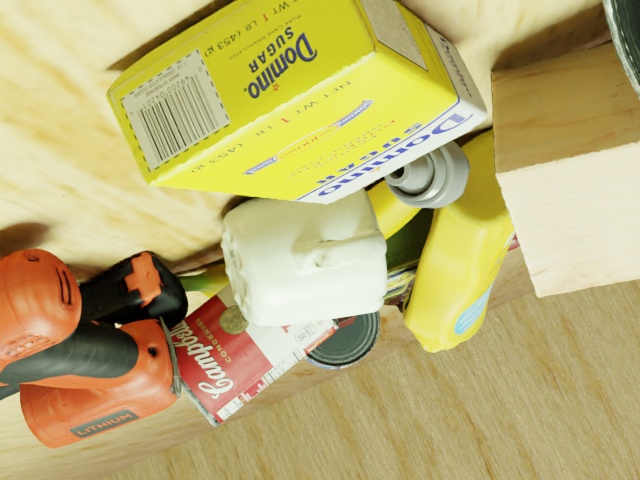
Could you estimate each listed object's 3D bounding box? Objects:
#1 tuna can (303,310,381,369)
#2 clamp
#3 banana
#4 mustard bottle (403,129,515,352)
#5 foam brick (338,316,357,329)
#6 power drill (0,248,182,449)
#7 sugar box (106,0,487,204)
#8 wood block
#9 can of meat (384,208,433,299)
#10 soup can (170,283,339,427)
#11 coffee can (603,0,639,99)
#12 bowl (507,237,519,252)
[{"bbox_3d":[0.013,0.080,1.021,0.086,0.086,0.034,-22,171,-9],"label":"tuna can"},{"bbox_3d":[-0.136,0.061,0.713,0.164,0.036,0.210,-8,160,-36],"label":"clamp"},{"bbox_3d":[-0.002,0.004,0.726,0.198,0.037,0.069,-26,169,15],"label":"banana"},{"bbox_3d":[0.097,0.018,0.735,0.096,0.058,0.192,-53,164,-37],"label":"mustard bottle"},{"bbox_3d":[-0.013,0.065,0.977,0.078,0.053,0.051,-23,170,-8],"label":"foam brick"},{"bbox_3d":[-0.174,0.072,0.567,0.185,0.057,0.187,-21,160,15],"label":"power drill"},{"bbox_3d":[0.003,-0.053,0.422,0.093,0.048,0.176,-27,168,19],"label":"sugar box"},{"bbox_3d":[0.197,-0.050,0.527,0.206,0.090,0.090,-12,130,18],"label":"wood block"},{"bbox_3d":[0.036,0.014,0.815,0.102,0.057,0.084,-19,167,-25],"label":"can of meat"},{"bbox_3d":[-0.047,0.061,0.678,0.102,0.068,0.068,-38,171,-7],"label":"soup can"},{"bbox_3d":[0.199,-0.106,0.423,0.140,0.103,0.103,-23,170,-3],"label":"coffee can"},{"bbox_3d":[0.148,-0.026,0.856,0.162,0.055,0.162,-22,170,-4],"label":"bowl"}]
